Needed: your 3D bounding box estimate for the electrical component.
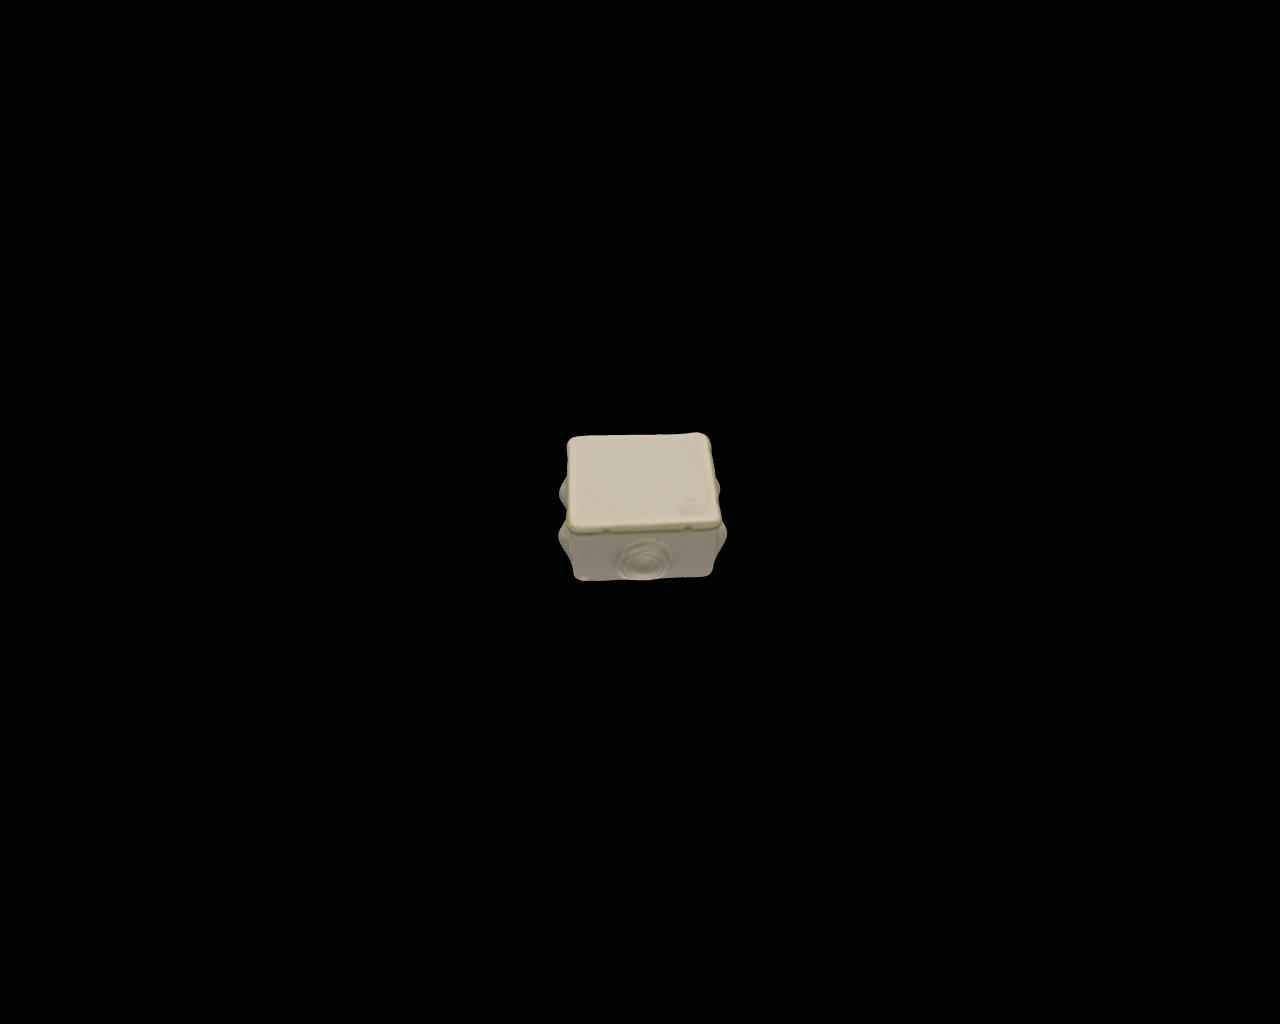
[{"bbox_3d":[0.001,-0.003,0.650,0.100,0.048,0.100,-2,40,-2],"label":"electrical component"}]
